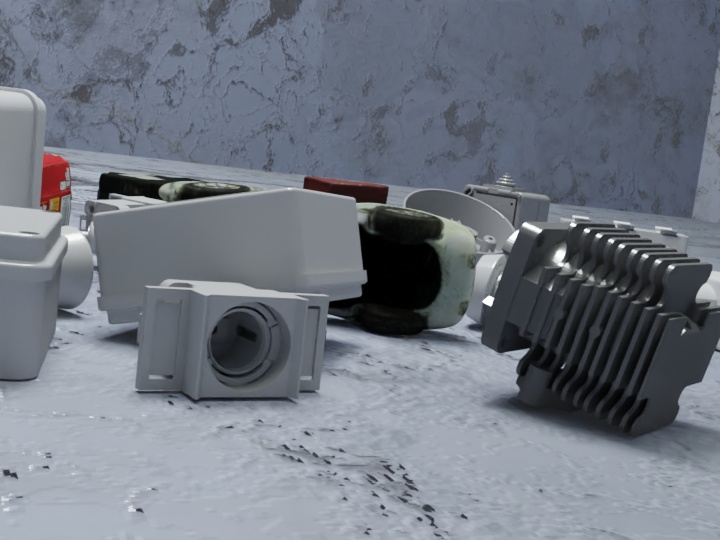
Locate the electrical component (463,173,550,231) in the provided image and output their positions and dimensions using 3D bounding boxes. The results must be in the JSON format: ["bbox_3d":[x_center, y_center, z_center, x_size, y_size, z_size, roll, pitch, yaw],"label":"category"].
[{"bbox_3d":[0.129,-0.038,0.960,0.062,0.096,0.061,13,8,38],"label":"electrical component"}]

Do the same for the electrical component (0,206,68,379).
[{"bbox_3d":[-0.170,0.004,0.461,0.078,0.057,0.113,6,7,-12],"label":"electrical component"}]

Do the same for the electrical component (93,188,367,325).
[{"bbox_3d":[-0.063,-0.007,0.551,0.109,0.056,0.109,-6,-1,16],"label":"electrical component"}]

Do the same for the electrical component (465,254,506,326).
[{"bbox_3d":[0.100,0.018,0.689,0.055,0.048,0.066,18,10,19],"label":"electrical component"}]

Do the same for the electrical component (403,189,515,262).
[{"bbox_3d":[0.078,-0.024,0.897,0.099,0.064,0.099,15,16,-4],"label":"electrical component"}]

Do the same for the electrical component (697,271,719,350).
[{"bbox_3d":[0.236,0.027,0.742,0.076,0.047,0.083,5,7,-17],"label":"electrical component"}]

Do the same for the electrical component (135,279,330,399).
[{"bbox_3d":[-0.057,0.027,0.455,0.081,0.042,0.064,4,6,-29],"label":"electrical component"}]

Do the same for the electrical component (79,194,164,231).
[{"bbox_3d":[-0.178,-0.034,0.835,0.081,0.042,0.064,12,10,37],"label":"electrical component"}]

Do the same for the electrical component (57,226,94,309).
[{"bbox_3d":[-0.173,-0.001,0.553,0.045,0.045,0.055,13,9,40],"label":"electrical component"}]

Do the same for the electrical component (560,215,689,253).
[{"bbox_3d":[0.249,-0.014,1.035,0.121,0.063,0.079,8,7,6],"label":"electrical component"}]

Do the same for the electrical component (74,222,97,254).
[{"bbox_3d":[-0.159,-0.020,0.746,0.078,0.040,0.040,5,7,-14],"label":"electrical component"}]

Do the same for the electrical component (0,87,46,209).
[{"bbox_3d":[-0.225,-0.048,0.604,0.078,0.113,0.057,9,10,11],"label":"electrical component"}]
